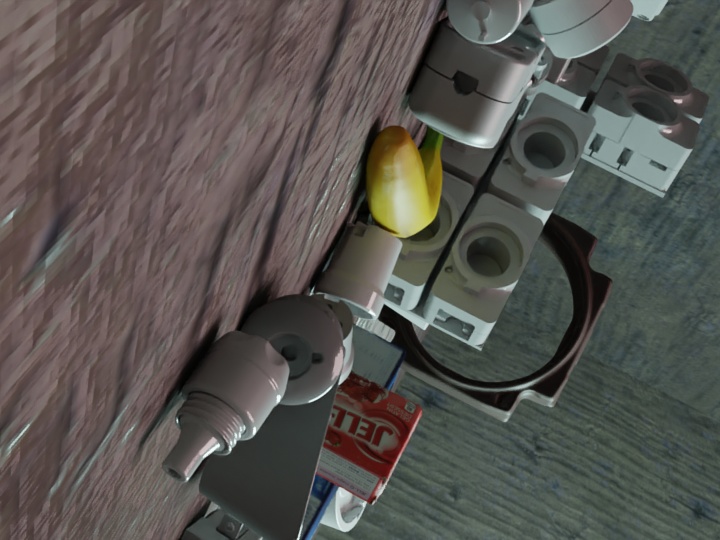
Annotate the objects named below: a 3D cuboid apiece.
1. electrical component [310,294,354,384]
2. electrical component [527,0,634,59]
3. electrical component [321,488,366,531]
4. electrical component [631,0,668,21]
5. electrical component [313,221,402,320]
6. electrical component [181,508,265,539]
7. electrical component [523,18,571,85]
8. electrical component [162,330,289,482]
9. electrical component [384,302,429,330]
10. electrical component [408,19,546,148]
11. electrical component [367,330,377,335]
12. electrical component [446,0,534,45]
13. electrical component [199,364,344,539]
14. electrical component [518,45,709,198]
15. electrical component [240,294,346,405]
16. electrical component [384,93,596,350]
[{"bbox_3d":[-0.022,0.040,0.601,0.040,0.040,0.046,-59,168,-32],"label":"electrical component"},{"bbox_3d":[0.114,-0.186,0.639,0.052,0.073,0.138,-30,-152,18],"label":"electrical component"},{"bbox_3d":[-0.030,0.193,1.043,0.108,0.060,0.108,9,90,-70],"label":"electrical component"},{"bbox_3d":[0.176,-0.232,0.753,0.109,0.109,0.056,23,91,-84],"label":"electrical component"},{"bbox_3d":[0.000,0.000,0.616,0.040,0.040,0.046,91,22,-77],"label":"electrical component"},{"bbox_3d":[-0.082,0.168,0.633,0.066,0.048,0.055,-65,166,18],"label":"electrical component"},{"bbox_3d":[0.127,-0.172,0.799,0.047,0.066,0.076,-66,173,27],"label":"electrical component"},{"bbox_3d":[-0.055,0.055,0.416,0.061,0.035,0.035,-56,171,-34],"label":"electrical component"},{"bbox_3d":[0.051,-0.013,0.876,0.108,0.060,0.108,-61,174,-11],"label":"electrical component"},{"bbox_3d":[0.067,-0.110,0.622,0.059,0.054,0.095,-66,173,25],"label":"electrical component"},{"bbox_3d":[0.003,0.071,0.933,0.040,0.040,0.078,-60,173,-20],"label":"electrical component"},{"bbox_3d":[0.074,-0.150,0.573,0.078,0.040,0.040,-56,171,-50],"label":"electrical component"},{"bbox_3d":[-0.038,0.088,0.554,0.099,0.064,0.099,-61,174,-12],"label":"electrical component"},{"bbox_3d":[0.203,-0.154,0.939,0.105,0.186,0.060,-56,171,-47],"label":"electrical component"},{"bbox_3d":[-0.029,0.032,0.494,0.048,0.048,0.062,-64,180,12],"label":"electrical component"},{"bbox_3d":[0.085,-0.052,0.783,0.186,0.105,0.060,-60,173,-22],"label":"electrical component"}]
